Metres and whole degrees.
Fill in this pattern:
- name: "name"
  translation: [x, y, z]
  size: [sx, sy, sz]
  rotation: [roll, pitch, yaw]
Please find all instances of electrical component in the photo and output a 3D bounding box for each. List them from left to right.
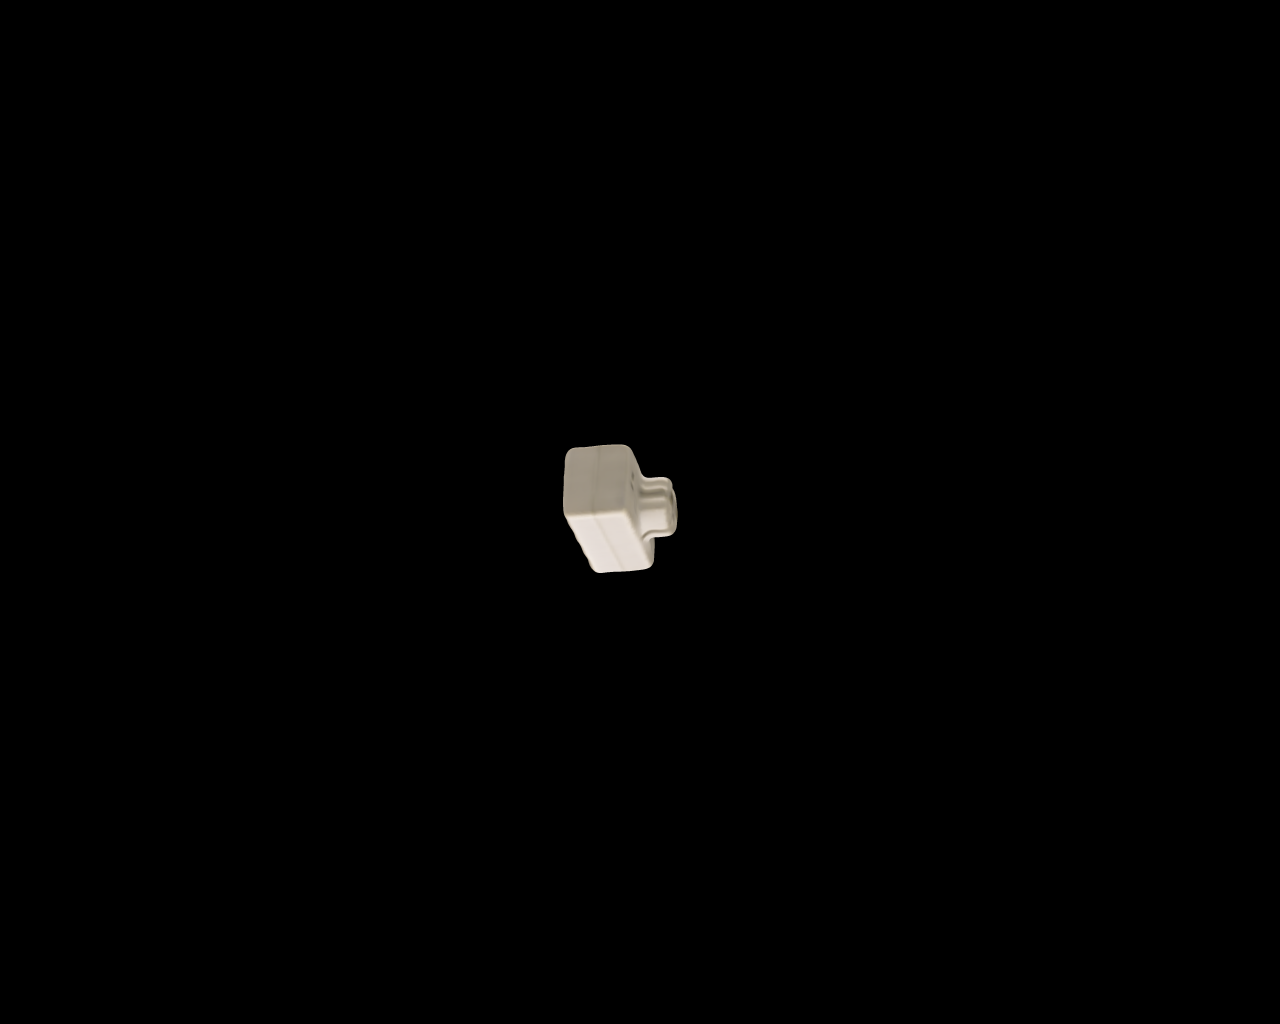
- name: "electrical component"
  translation: [0.001, -0.003, 0.650]
  size: [0.076, 0.047, 0.083]
  rotation: [-5, -28, 10]
